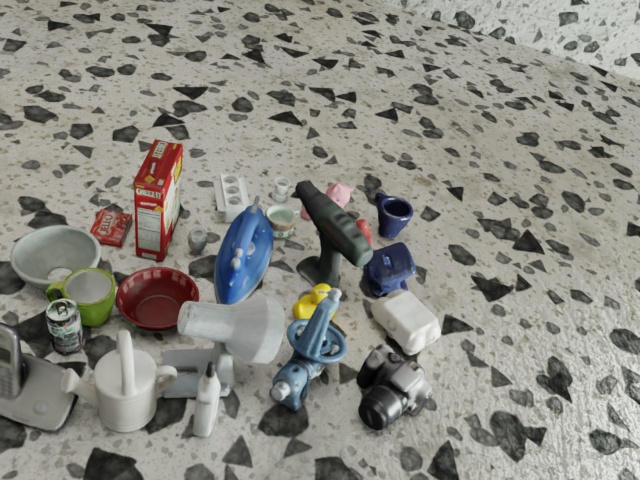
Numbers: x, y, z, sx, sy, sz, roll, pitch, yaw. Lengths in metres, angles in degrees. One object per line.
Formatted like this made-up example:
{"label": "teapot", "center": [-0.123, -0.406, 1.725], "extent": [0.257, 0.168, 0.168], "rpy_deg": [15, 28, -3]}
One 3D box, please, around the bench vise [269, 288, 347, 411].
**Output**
{"label": "bench vise", "center": [-0.009, 0.203, 1.053], "extent": [0.121, 0.220, 0.207], "rpy_deg": [16, 42, 1]}

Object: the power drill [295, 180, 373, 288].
{"label": "power drill", "center": [0.012, 0.005, 1.278], "extent": [0.229, 0.208, 0.076], "rpy_deg": [39, 48, 24]}

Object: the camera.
{"label": "camera", "center": [0.127, 0.284, 1.095], "extent": [0.143, 0.101, 0.137], "rpy_deg": [38, 47, 23]}

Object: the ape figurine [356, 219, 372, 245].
{"label": "ape figurine", "center": [0.098, -0.014, 1.409], "extent": [0.078, 0.092, 0.076], "rpy_deg": [-9, 47, -24]}

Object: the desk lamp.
{"label": "desk lamp", "center": [-0.177, 0.187, 1.025], "extent": [0.203, 0.213, 0.117], "rpy_deg": [0, 44, -16]}

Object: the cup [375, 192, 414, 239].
{"label": "cup", "center": [0.175, -0.059, 1.477], "extent": [0.092, 0.095, 0.117], "rpy_deg": [-24, 55, -35]}

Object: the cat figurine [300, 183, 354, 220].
{"label": "cat figurine", "center": [0.021, -0.108, 1.466], "extent": [0.128, 0.118, 0.067], "rpy_deg": [7, 43, -9]}

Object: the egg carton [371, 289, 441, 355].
{"label": "egg carton", "center": [0.185, 0.177, 1.249], "extent": [0.107, 0.069, 0.150], "rpy_deg": [-23, 55, -34]}

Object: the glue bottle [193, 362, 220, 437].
{"label": "glue bottle", "center": [-0.190, 0.261, 0.973], "extent": [0.037, 0.173, 0.078], "rpy_deg": [10, 43, -5]}

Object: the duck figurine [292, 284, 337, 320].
{"label": "duck figurine", "center": [-0.006, 0.131, 1.229], "extent": [0.105, 0.086, 0.077], "rpy_deg": [-11, 48, -26]}

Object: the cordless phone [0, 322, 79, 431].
{"label": "cordless phone", "center": [-0.471, 0.217, 0.929], "extent": [0.147, 0.185, 0.094], "rpy_deg": [17, 42, 2]}

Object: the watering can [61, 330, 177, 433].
{"label": "watering can", "center": [-0.329, 0.231, 0.949], "extent": [0.173, 0.194, 0.100], "rpy_deg": [-23, 54, -34]}

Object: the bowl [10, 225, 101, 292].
{"label": "bowl", "center": [-0.533, 0.050, 1.170], "extent": [0.167, 0.075, 0.167], "rpy_deg": [8, 43, -8]}

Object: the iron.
{"label": "iron", "center": [-0.169, 0.024, 1.254], "extent": [0.118, 0.141, 0.258], "rpy_deg": [13, 42, -2]}

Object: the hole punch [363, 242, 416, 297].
{"label": "hole punch", "center": [0.162, 0.067, 1.343], "extent": [0.101, 0.091, 0.108], "rpy_deg": [-2, 45, -18]}
